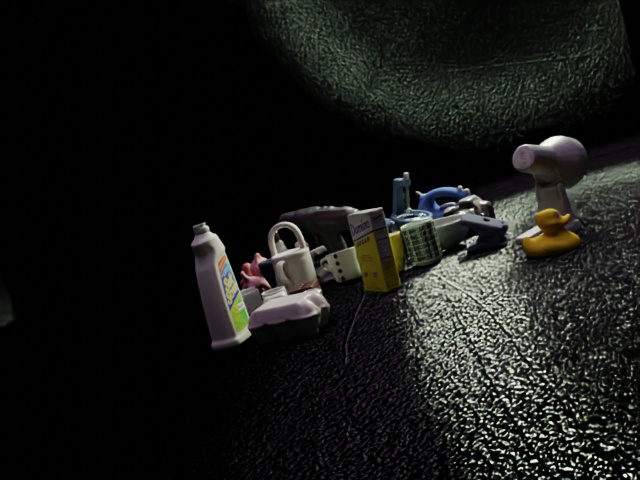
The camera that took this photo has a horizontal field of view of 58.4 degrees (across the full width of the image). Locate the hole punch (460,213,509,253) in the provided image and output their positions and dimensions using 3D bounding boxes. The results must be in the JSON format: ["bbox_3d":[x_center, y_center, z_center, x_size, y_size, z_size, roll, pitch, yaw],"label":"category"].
[{"bbox_3d":[0.390,-0.027,1.355,0.101,0.091,0.109,-14,6,23],"label":"hole punch"}]

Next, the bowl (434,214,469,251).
[{"bbox_3d":[0.319,-0.012,1.506,0.167,0.075,0.167,-17,6,2],"label":"bowl"}]

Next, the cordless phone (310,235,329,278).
[{"bbox_3d":[-0.014,0.014,1.668,0.148,0.185,0.093,-22,8,-42],"label":"cordless phone"}]

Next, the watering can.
[{"bbox_3d":[-0.072,0.049,1.448,0.101,0.194,0.173,-17,6,0],"label":"watering can"}]

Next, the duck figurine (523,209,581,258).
[{"bbox_3d":[0.445,-0.017,1.116,0.104,0.086,0.077,-15,6,13],"label":"duck figurine"}]

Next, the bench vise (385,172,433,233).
[{"bbox_3d":[0.226,-0.076,1.660,0.206,0.220,0.122,-14,7,30],"label":"bench vise"}]

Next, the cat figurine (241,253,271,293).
[{"bbox_3d":[-0.184,0.100,1.671,0.067,0.118,0.128,-12,7,39],"label":"cat figurine"}]

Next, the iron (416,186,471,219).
[{"bbox_3d":[0.415,-0.108,1.826,0.257,0.141,0.119,-11,8,46],"label":"iron"}]

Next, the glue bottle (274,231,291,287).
[{"bbox_3d":[-0.092,0.059,1.511,0.078,0.173,0.037,-20,7,-30],"label":"glue bottle"}]

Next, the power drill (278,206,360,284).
[{"bbox_3d":[0.014,0.006,1.545,0.229,0.208,0.076,-15,6,19],"label":"power drill"}]

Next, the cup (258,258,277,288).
[{"bbox_3d":[-0.109,0.095,1.616,0.117,0.095,0.092,-13,7,35],"label":"cup"}]

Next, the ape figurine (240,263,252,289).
[{"bbox_3d":[-0.212,0.114,1.747,0.078,0.092,0.076,-20,7,-30],"label":"ape figurine"}]

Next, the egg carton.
[{"bbox_3d":[-0.058,0.146,1.086,0.150,0.069,0.107,-15,6,22],"label":"egg carton"}]

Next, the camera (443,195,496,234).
[{"bbox_3d":[0.408,-0.066,1.636,0.142,0.101,0.137,-12,8,43],"label":"camera"}]

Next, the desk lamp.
[{"bbox_3d":[0.505,-0.117,1.264,0.204,0.213,0.117,-21,7,-38],"label":"desk lamp"}]
